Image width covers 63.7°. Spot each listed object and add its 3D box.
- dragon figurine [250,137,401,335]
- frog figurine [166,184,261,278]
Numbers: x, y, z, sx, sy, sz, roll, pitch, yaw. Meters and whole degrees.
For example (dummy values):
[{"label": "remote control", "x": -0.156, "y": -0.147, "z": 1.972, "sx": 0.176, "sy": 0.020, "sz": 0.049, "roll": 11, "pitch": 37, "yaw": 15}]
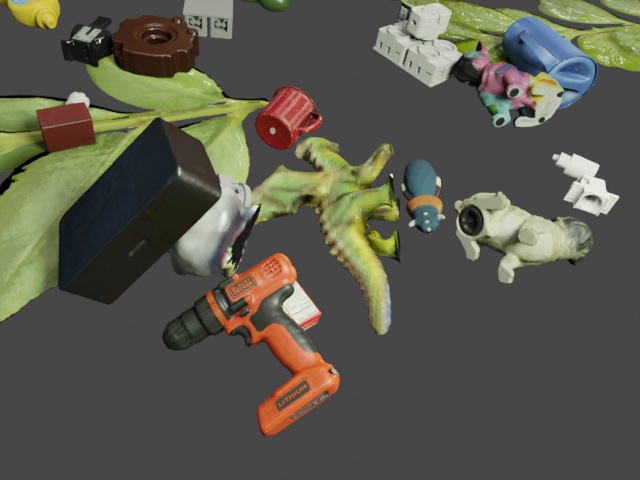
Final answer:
[{"label": "dragon figurine", "x": 0.002, "y": -0.040, "z": 0.800, "sx": 0.242, "sy": 0.119, "sz": 0.421, "roll": 0, "pitch": 44, "yaw": 12}, {"label": "frog figurine", "x": -0.179, "y": -0.023, "z": 0.703, "sx": 0.160, "sy": 0.135, "sz": 0.125, "roll": 22, "pitch": 24, "yaw": 6}]
